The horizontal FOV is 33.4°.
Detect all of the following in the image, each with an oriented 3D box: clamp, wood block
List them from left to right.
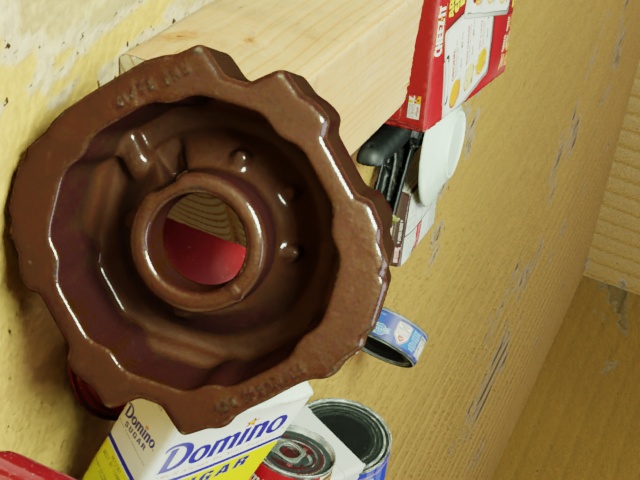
[{"bbox_3d":[-0.022,-0.093,0.630,0.205,0.090,0.091,-47,152,-50],"label":"wood block"},{"bbox_3d":[0.073,-0.101,0.973,0.120,0.039,0.171,77,31,-67],"label":"clamp"}]

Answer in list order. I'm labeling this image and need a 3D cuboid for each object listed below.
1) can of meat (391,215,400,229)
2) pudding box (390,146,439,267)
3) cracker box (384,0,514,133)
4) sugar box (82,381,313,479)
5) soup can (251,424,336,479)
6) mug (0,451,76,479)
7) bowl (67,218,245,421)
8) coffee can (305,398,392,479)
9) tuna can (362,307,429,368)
[{"bbox_3d":[0.017,0.008,0.900,0.084,0.057,0.102,-68,161,5],"label":"can of meat"},{"bbox_3d":[0.089,-0.036,1.084,0.113,0.039,0.090,-49,150,-53],"label":"pudding box"},{"bbox_3d":[0.103,-0.200,0.889,0.213,0.072,0.164,-39,138,-56],"label":"cracker box"},{"bbox_3d":[-0.084,0.133,0.618,0.093,0.048,0.176,-6,143,-42],"label":"sugar box"},{"bbox_3d":[-0.032,0.209,0.860,0.068,0.068,0.102,-33,143,-61],"label":"soup can"},{"bbox_3d":[-0.152,0.171,0.549,0.117,0.082,0.093,-71,162,3],"label":"mug"},{"bbox_3d":[-0.073,0.048,0.641,0.161,0.055,0.162,-40,144,-37],"label":"bowl"},{"bbox_3d":[0.011,0.242,1.051,0.102,0.103,0.140,-47,151,-49],"label":"coffee can"},{"bbox_3d":[0.064,0.095,1.075,0.033,0.086,0.086,-63,160,-16],"label":"tuna can"}]
